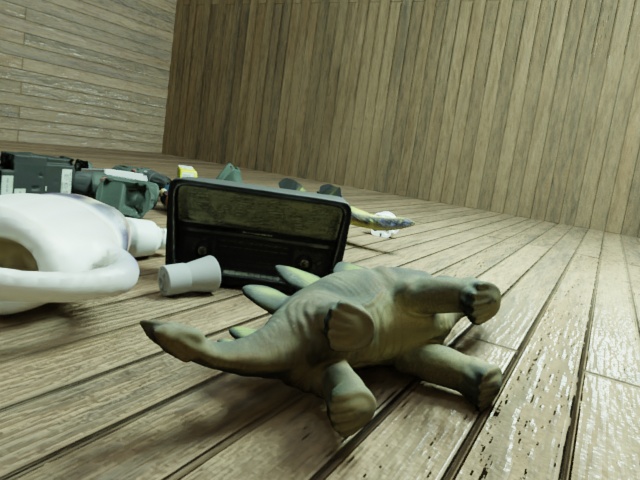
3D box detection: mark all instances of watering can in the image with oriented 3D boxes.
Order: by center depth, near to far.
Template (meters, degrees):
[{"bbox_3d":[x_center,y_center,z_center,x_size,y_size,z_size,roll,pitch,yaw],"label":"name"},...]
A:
[{"bbox_3d":[-0.337,0.003,0.496,0.348,0.103,0.226,9,8,1],"label":"watering can"}]

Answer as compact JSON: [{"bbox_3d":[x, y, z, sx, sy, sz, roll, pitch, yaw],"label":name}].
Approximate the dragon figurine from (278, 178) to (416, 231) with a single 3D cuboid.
[{"bbox_3d":[0.003,-0.058,1.149,0.411,0.122,0.243,11,2,9],"label":"dragon figurine"}]
